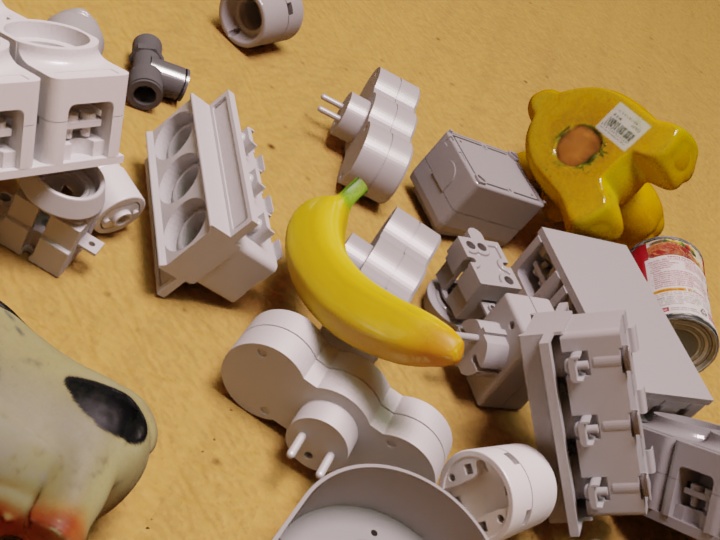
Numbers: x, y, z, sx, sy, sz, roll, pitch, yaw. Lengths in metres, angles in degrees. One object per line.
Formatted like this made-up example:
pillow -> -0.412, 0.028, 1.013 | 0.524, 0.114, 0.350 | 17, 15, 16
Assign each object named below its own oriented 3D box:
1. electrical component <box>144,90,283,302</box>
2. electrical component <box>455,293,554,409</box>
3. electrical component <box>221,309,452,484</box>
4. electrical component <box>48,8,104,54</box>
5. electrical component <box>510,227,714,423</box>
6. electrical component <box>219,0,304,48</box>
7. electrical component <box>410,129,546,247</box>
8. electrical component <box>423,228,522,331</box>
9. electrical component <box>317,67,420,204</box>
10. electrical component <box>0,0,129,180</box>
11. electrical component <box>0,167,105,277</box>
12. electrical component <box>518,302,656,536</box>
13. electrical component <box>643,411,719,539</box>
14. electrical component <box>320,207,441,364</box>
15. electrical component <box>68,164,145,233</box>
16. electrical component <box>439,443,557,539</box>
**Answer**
electrical component -> -0.093, -0.044, 0.675 | 0.063, 0.079, 0.121 | 35, 29, -41
electrical component -> 0.087, 0.053, 0.710 | 0.077, 0.065, 0.047 | 9, 44, -32
electrical component -> -0.018, 0.086, 0.599 | 0.138, 0.052, 0.073 | 35, 36, -1
electrical component -> -0.197, -0.158, 0.738 | 0.043, 0.043, 0.062 | 21, 37, -20
electrical component -> 0.175, 0.050, 0.788 | 0.089, 0.061, 0.150 | 10, 43, -31
electrical component -> -0.082, -0.211, 0.882 | 0.055, 0.055, 0.047 | 44, 40, 12
electrical component -> 0.095, -0.060, 0.854 | 0.096, 0.061, 0.061 | 13, 41, -40
electrical component -> 0.076, 0.013, 0.754 | 0.048, 0.055, 0.066 | 8, 44, -33
electrical component -> 0.001, -0.115, 0.841 | 0.074, 0.052, 0.138 | 26, 37, -13
electrical component -> -0.227, -0.115, 0.595 | 0.186, 0.060, 0.105 | 30, 29, 32
electrical component -> -0.173, -0.035, 0.609 | 0.066, 0.055, 0.048 | 31, 36, -6
electrical component -> 0.140, 0.088, 0.654 | 0.079, 0.063, 0.121 | -40, 121, -66
electrical component -> 0.240, 0.137, 0.671 | 0.089, 0.061, 0.150 | 12, 1, -29
electrical component -> 0.000, 0.000, 0.711 | 0.074, 0.052, 0.138 | 34, 36, -3
electrical component -> -0.160, -0.055, 0.655 | 0.044, 0.044, 0.065 | -16, 65, -47
electrical component -> 0.082, 0.129, 0.630 | 0.047, 0.055, 0.055 | -2, 50, -45
